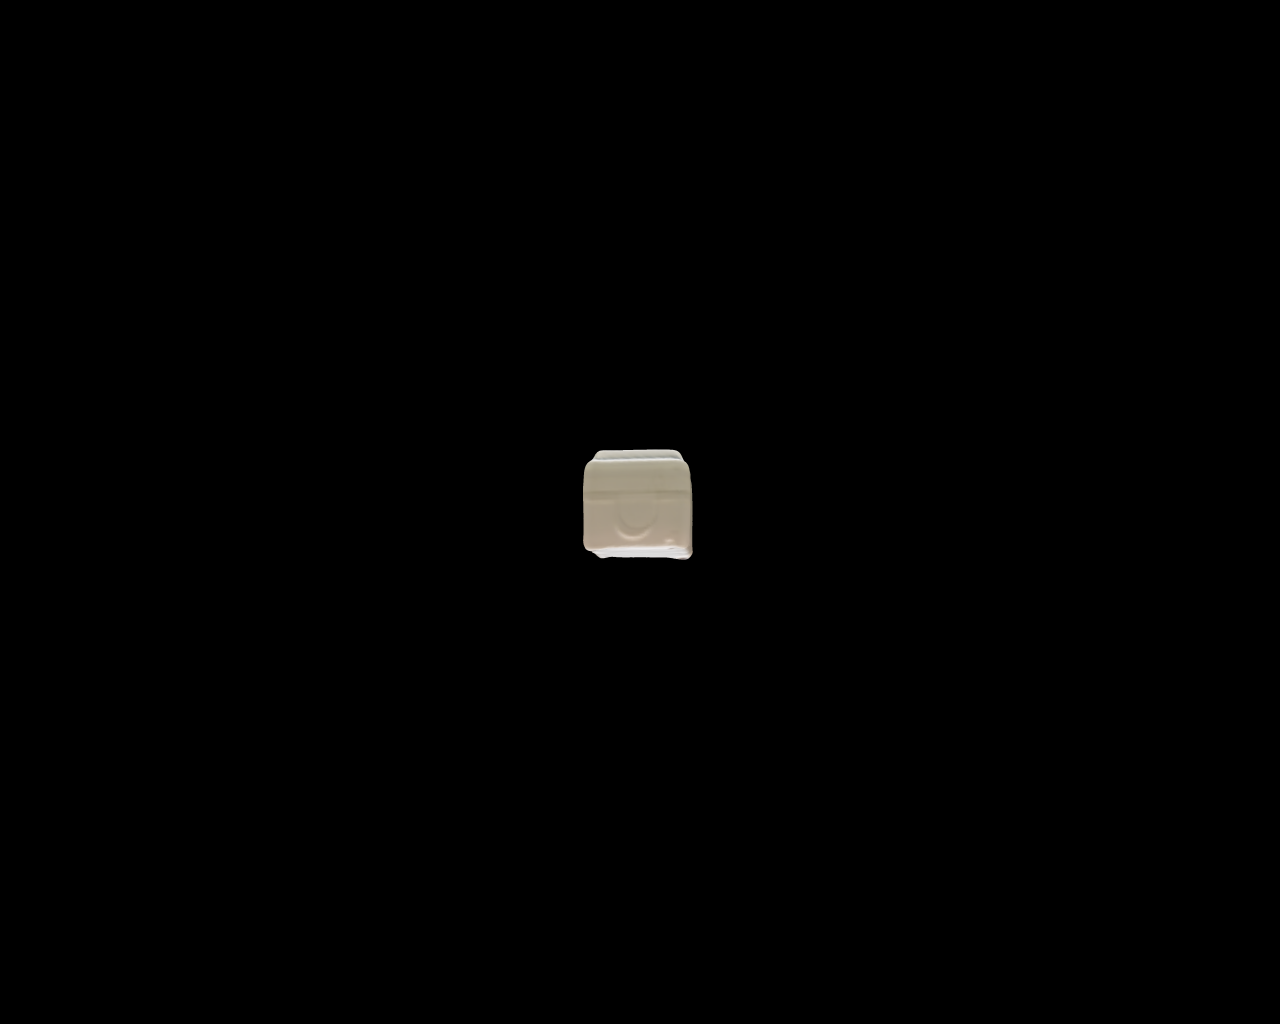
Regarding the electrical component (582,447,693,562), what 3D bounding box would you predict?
[{"bbox_3d":[0.001,-0.003,0.650,0.062,0.061,0.096,0,-7,4],"label":"electrical component"}]
